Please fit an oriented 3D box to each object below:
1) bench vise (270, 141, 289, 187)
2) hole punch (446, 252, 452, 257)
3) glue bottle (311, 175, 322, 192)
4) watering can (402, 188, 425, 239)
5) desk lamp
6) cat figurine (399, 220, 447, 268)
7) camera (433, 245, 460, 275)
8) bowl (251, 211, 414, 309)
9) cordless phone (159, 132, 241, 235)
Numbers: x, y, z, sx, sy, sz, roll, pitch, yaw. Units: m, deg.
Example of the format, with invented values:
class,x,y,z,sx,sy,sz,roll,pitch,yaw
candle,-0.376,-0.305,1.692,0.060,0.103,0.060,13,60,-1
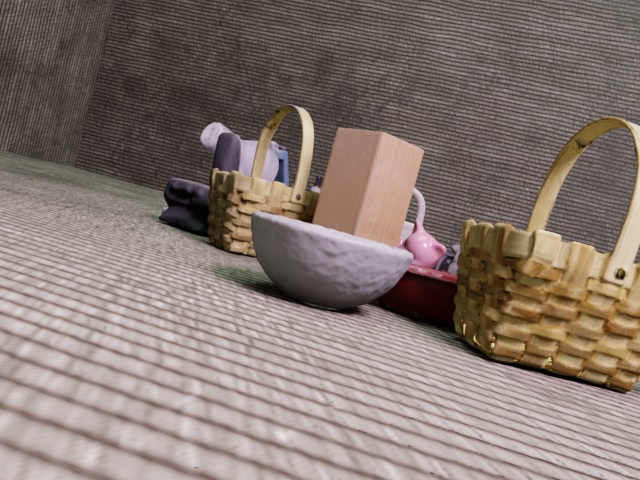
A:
class,x,y,z,sx,sy,sz,roll,pitch,yaw
bench vise,-0.105,-0.109,1.330,0.121,0.220,0.208,16,2,21
hole punch,0.262,0.059,1.238,0.101,0.091,0.108,14,2,-22
glue bottle,-0.024,-0.062,1.288,0.078,0.173,0.037,14,2,-22
watering can,0.161,-0.019,1.191,0.101,0.194,0.172,14,2,-8
desk lamp,-0.197,-0.125,1.194,0.117,0.213,0.204,16,3,34
cat figurine,0.145,0.027,0.911,0.067,0.118,0.127,14,2,-16
camera,0.246,0.057,1.044,0.136,0.101,0.144,16,3,29
bowl,0.004,0.026,0.569,0.167,0.075,0.167,15,2,0
cordless phone,-0.203,-0.105,1.025,0.147,0.185,0.094,16,3,30
